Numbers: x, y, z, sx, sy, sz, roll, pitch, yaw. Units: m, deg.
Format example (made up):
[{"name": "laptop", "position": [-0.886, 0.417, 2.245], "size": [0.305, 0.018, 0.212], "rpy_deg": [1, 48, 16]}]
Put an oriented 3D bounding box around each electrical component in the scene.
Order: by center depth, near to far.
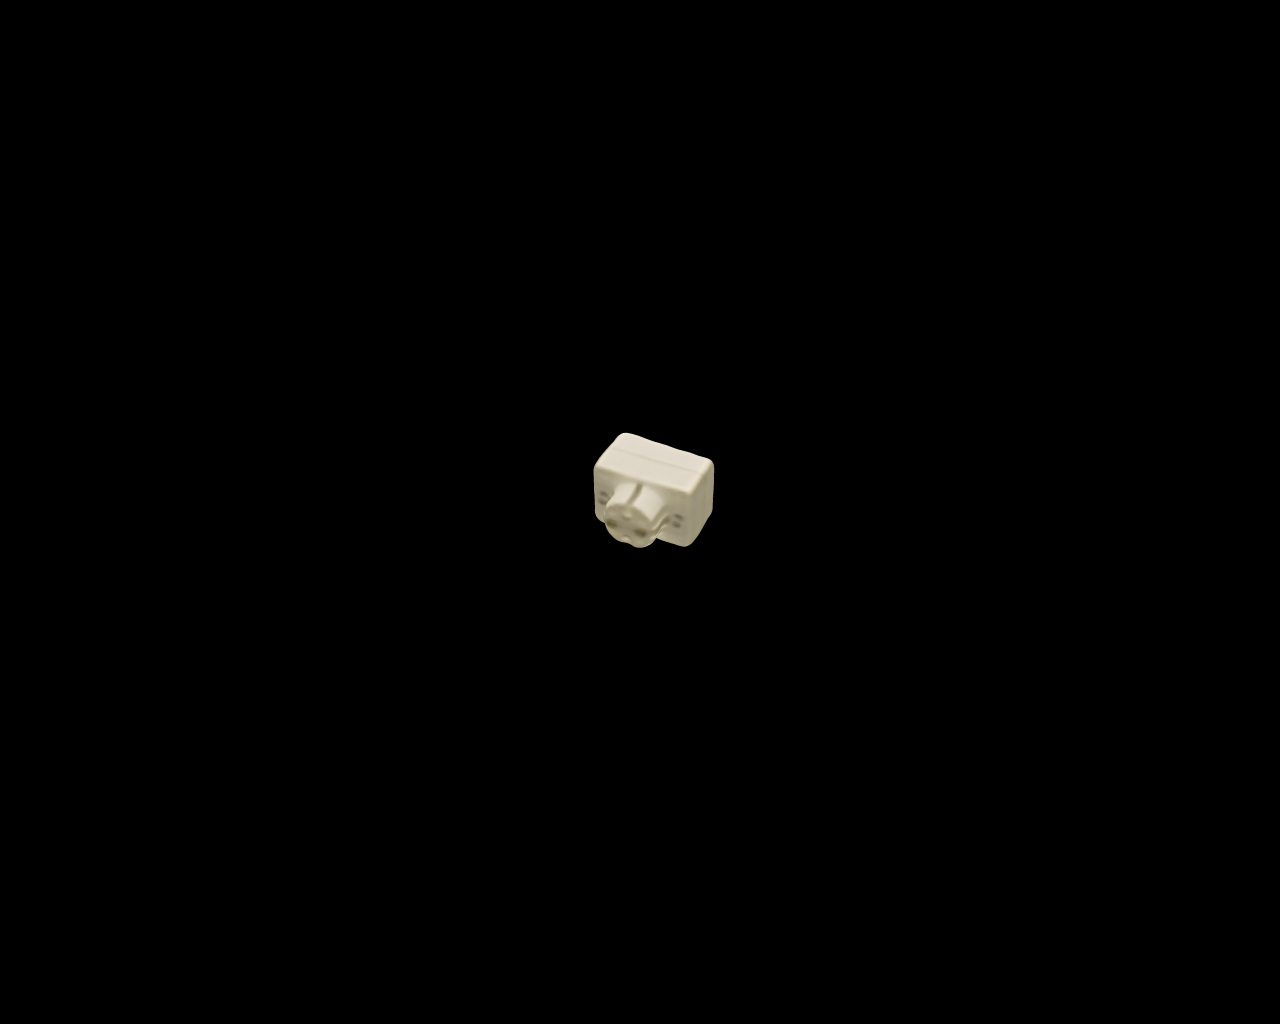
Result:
[{"name": "electrical component", "position": [0.001, -0.003, 0.650], "size": [0.066, 0.047, 0.077], "rpy_deg": [18, 44, 19]}]
